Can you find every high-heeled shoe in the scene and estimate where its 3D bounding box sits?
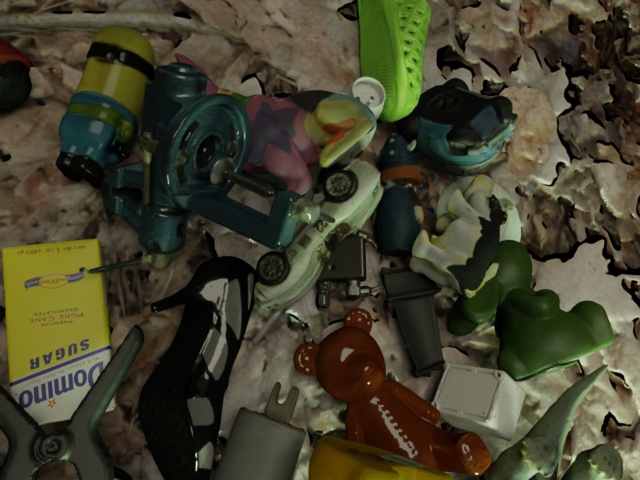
[{"bbox_3d":[-0.113,0.144,0.580,0.145,0.086,0.248,-13,101,-53],"label":"high-heeled shoe"}]

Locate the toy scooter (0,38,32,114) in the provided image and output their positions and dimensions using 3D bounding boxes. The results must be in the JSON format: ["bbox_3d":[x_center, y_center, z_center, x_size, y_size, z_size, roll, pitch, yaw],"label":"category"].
[{"bbox_3d":[-0.411,-0.182,0.564,0.184,0.075,0.135,-30,84,-16],"label":"toy scooter"}]

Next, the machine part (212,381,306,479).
[{"bbox_3d":[-0.076,0.262,0.537,0.079,0.079,0.243,23,72,-9],"label":"machine part"}]

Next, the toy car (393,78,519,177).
[{"bbox_3d":[0.181,-0.136,0.699,0.109,0.162,0.102,-40,131,-12],"label":"toy car"}]

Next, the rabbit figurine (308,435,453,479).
[{"bbox_3d":[0.017,0.266,0.460,0.121,0.163,0.173,20,73,-48],"label":"rabbit figurine"}]

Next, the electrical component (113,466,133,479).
[{"bbox_3d":[-0.203,0.295,0.502,0.115,0.058,0.134,36,69,-2],"label":"electrical component"}]

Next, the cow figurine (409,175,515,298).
[{"bbox_3d":[0.189,-0.010,0.658,0.098,0.068,0.167,33,63,20],"label":"cow figurine"}]

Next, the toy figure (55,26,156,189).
[{"bbox_3d":[-0.234,-0.150,0.596,0.082,0.089,0.180,22,68,-17],"label":"toy figure"}]

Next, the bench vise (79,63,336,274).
[{"bbox_3d":[-0.111,-0.047,0.532,0.241,0.129,0.223,24,103,22],"label":"bench vise"}]

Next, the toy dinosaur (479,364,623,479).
[{"bbox_3d":[0.200,0.305,0.574,0.131,0.192,0.405,47,52,11],"label":"toy dinosaur"}]

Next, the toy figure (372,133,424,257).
[{"bbox_3d":[0.098,-0.058,0.682,0.064,0.057,0.154,2,77,4],"label":"toy figure"}]

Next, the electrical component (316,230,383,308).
[{"bbox_3d":[0.032,0.029,0.651,0.078,0.045,0.102,-10,74,11],"label":"electrical component"}]

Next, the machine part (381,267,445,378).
[{"bbox_3d":[0.120,0.097,0.659,0.084,0.039,0.139,-3,75,-22],"label":"machine part"}]

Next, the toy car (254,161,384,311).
[{"bbox_3d":[-0.001,-0.002,0.602,0.056,0.073,0.201,36,84,19],"label":"toy car"}]

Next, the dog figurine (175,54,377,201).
[{"bbox_3d":[-0.067,-0.143,0.627,0.219,0.108,0.191,45,89,3],"label":"dog figurine"}]

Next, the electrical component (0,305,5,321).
[{"bbox_3d":[-0.369,0.097,0.512,0.075,0.048,0.119,30,70,-6],"label":"electrical component"}]

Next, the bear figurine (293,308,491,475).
[{"bbox_3d":[0.067,0.175,0.577,0.120,0.132,0.195,-28,91,-19],"label":"bear figurine"}]

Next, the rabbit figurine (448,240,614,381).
[{"bbox_3d":[0.240,0.085,0.673,0.159,0.121,0.170,-14,64,-11],"label":"rabbit figurine"}]
